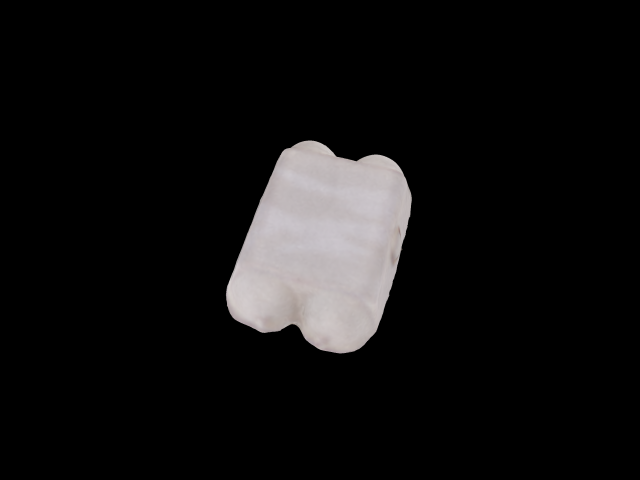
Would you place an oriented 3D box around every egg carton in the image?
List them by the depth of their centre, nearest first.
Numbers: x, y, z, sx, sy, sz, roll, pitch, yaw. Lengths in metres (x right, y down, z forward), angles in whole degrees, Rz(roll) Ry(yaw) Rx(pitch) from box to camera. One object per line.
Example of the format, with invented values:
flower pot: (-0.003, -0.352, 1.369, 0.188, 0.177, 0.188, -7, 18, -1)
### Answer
egg carton: (0.004, 0.001, 0.400, 0.107, 0.069, 0.150, 13, 62, 7)
